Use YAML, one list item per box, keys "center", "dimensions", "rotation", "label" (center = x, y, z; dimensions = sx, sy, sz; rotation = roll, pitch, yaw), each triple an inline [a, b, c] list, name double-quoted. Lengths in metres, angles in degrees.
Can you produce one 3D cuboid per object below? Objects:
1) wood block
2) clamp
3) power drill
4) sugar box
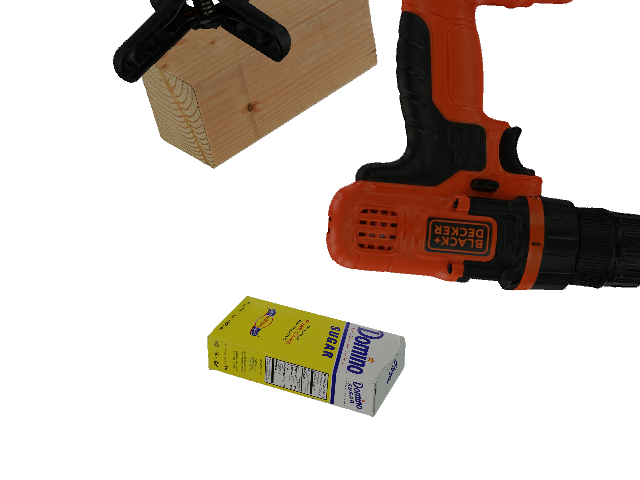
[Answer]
- center: [-0.054, -0.167, 0.998]
  dimensions: [0.205, 0.091, 0.090]
  rotation: [-35, 44, -26]
  label: "wood block"
- center: [-0.076, -0.170, 0.771]
  dimensions: [0.120, 0.039, 0.171]
  rotation: [2, 44, 3]
  label: "clamp"
- center: [0.101, -0.067, 0.568]
  dimensions: [0.184, 0.188, 0.057]
  rotation: [4, 1, -5]
  label: "power drill"
- center: [-0.013, 0.110, 1.046]
  dimensions: [0.176, 0.048, 0.093]
  rotation: [11, 28, 19]
  label: "sugar box"
